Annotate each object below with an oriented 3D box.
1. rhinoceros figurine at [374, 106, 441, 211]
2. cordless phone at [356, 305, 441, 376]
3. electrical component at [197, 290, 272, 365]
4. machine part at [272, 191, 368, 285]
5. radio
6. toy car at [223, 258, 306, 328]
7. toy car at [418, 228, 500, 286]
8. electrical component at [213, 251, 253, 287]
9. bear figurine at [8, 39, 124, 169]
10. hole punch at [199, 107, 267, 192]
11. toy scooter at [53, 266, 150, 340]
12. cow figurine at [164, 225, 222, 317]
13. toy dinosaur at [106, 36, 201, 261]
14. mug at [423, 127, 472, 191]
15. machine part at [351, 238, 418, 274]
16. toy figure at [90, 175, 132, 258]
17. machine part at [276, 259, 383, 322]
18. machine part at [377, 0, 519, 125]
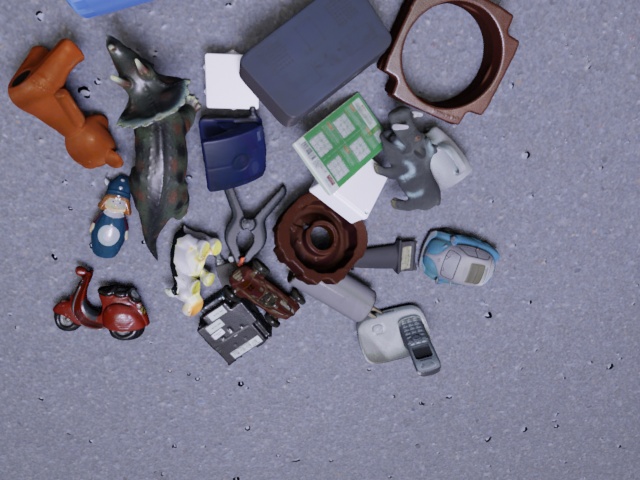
[{"bbox_3d":[0.156,-0.137,0.940,0.073,0.112,0.190,-37,114,-36],"label":"rhinoceros figurine"},{"bbox_3d":[0.158,0.219,1.071,0.147,0.184,0.088,-15,117,0],"label":"cordless phone"},{"bbox_3d":[-0.178,0.168,1.085,0.115,0.058,0.134,-33,111,5],"label":"electrical component"},{"bbox_3d":[-0.002,-0.003,0.997,0.179,0.056,0.179,4,81,-23],"label":"machine part"},{"bbox_3d":[-0.006,-0.297,0.867,0.229,0.073,0.131,-40,96,-7],"label":"radio"},{"bbox_3d":[-0.100,0.109,1.038,0.089,0.053,0.202,-42,136,1],"label":"toy car"},{"bbox_3d":[0.283,0.049,1.061,0.162,0.103,0.109,14,110,-9],"label":"toy car"},{"bbox_3d":[-0.163,0.062,1.051,0.078,0.045,0.102,-10,112,-3],"label":"electrical component"},{"bbox_3d":[-0.405,-0.213,0.896,0.195,0.120,0.132,46,57,-45],"label":"bear figurine"},{"bbox_3d":[-0.151,-0.150,0.930,0.116,0.092,0.142,-3,131,-5],"label":"hole punch"},{"bbox_3d":[-0.420,0.118,1.034,0.184,0.075,0.135,8,109,-4],"label":"toy scooter"},{"bbox_3d":[-0.255,0.060,1.025,0.098,0.068,0.167,24,108,21],"label":"cow figurine"},{"bbox_3d":[-0.269,-0.121,0.892,0.131,0.192,0.404,2,110,-4],"label":"toy dinosaur"},{"bbox_3d":[0.218,-0.151,0.978,0.081,0.109,0.107,-38,99,1],"label":"mug"},{"bbox_3d":[0.127,0.036,1.076,0.139,0.039,0.084,-6,120,-5],"label":"machine part"},{"bbox_3d":[-0.378,-0.043,0.985,0.064,0.058,0.154,1,115,-48],"label":"toy figure"},{"bbox_3d":[0.024,0.092,1.065,0.243,0.079,0.079,33,105,-16],"label":"machine part"},{"bbox_3d":[0.214,-0.316,0.920,0.201,0.087,0.200,19,109,-14],"label":"machine part"}]
